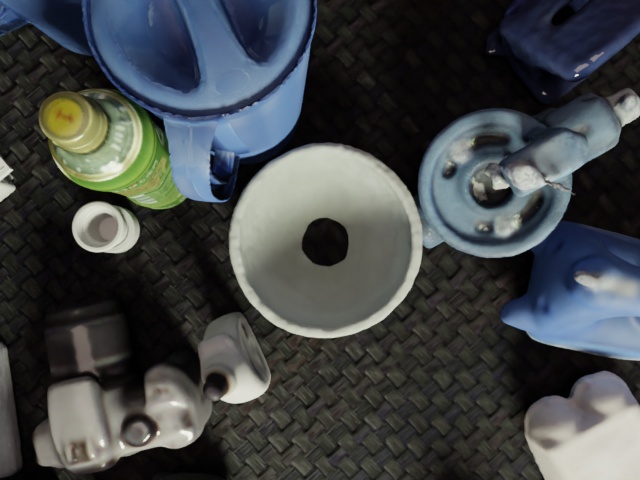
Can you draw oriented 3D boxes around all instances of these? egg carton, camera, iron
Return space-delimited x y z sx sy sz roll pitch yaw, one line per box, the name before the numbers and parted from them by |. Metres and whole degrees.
egg carton | 0.255 0.202 0.520 0.107 0.069 0.150 -29 89 -2
camera | -0.181 0.119 0.497 0.143 0.100 0.137 -12 88 -2
iron | 0.300 0.054 0.491 0.258 0.141 0.119 12 87 -1

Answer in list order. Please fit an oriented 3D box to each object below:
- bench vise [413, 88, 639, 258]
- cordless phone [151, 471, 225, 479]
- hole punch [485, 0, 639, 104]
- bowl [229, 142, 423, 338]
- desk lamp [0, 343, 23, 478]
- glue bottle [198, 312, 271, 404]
bench vise | 0.166 -0.074 0.453 0.121 0.219 0.207 42 88 1
cordless phone | -0.128 0.276 0.450 0.094 0.185 0.148 13 87 0
hole punch | 0.224 -0.195 0.524 0.109 0.091 0.101 -40 89 -2
bowl | 0.005 0.002 0.519 0.167 0.074 0.167 0 88 -1
desk lamp | -0.334 0.120 0.437 0.118 0.213 0.203 -11 88 -1
glue bottle | -0.074 0.103 0.464 0.037 0.173 0.078 -23 88 -2
